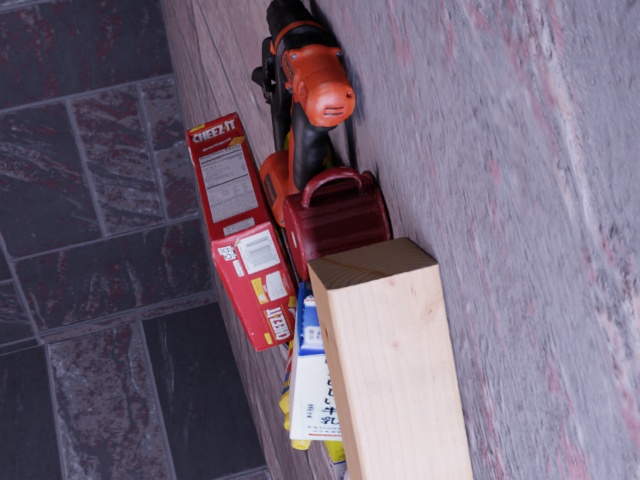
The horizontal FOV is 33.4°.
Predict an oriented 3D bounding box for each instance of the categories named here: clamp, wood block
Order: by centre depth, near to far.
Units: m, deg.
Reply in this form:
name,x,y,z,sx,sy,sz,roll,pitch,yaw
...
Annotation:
name,x,y,z,sx,sy,sz,roll,pitch,yaw
wood block,0.058,0.115,0.871,0.091,0.090,0.206,-129,26,-72
clamp,-0.052,-0.183,1.256,0.210,0.036,0.164,98,157,-61

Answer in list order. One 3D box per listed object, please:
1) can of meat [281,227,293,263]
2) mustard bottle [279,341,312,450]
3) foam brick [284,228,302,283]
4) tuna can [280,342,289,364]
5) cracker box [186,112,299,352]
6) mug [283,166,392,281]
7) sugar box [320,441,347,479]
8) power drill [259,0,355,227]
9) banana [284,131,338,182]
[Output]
name,x,y,z,sx,sy,sz,roll,pitch,yaw
can of meat,-0.019,0.026,1.312,0.102,0.057,0.084,123,136,-77
mustard bottle,-0.009,0.137,1.174,0.096,0.058,0.191,130,152,-57
foam brick,-0.008,0.001,1.219,0.053,0.051,0.078,105,150,-71
tuna can,-0.007,0.117,1.276,0.086,0.086,0.034,-113,14,-47
cracker box,-0.081,-0.011,1.163,0.214,0.072,0.164,-110,1,-50
mug,0.014,-0.018,0.965,0.117,0.081,0.093,86,167,-47
sugar box,0.021,0.246,1.426,0.093,0.048,0.176,-116,16,-53
power drill,-0.022,-0.120,1.028,0.184,0.057,0.188,-111,20,-46
banana,-0.018,-0.092,1.186,0.198,0.037,0.069,-175,73,-81
